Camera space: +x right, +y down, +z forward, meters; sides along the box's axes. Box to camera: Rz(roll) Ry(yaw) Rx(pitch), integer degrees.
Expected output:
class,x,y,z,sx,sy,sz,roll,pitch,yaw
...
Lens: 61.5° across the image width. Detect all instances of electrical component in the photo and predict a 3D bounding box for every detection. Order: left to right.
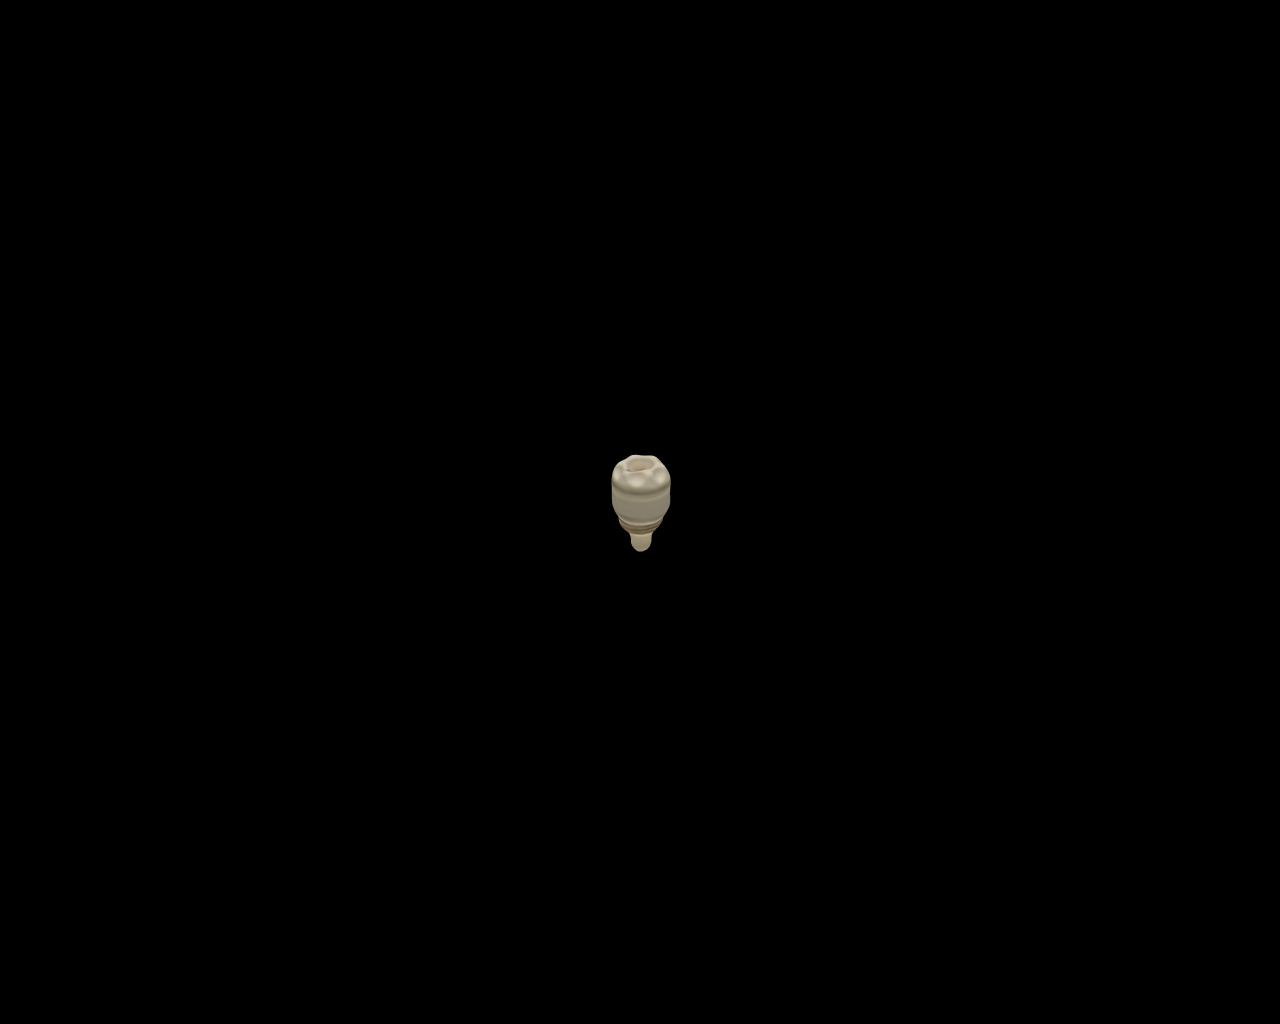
class,x,y,z,sx,sy,sz,roll,pitch,yaw
electrical component,0.001,-0.003,0.650,0.035,0.061,0.035,0,29,0
